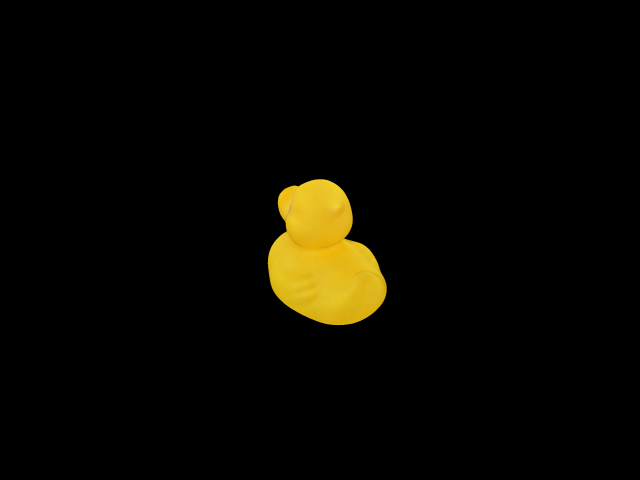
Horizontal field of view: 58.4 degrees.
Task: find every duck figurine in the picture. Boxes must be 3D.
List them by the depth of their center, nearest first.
[{"bbox_3d":[0.004,0.001,0.400,0.078,0.086,0.104,-25,44,-28],"label":"duck figurine"}]
